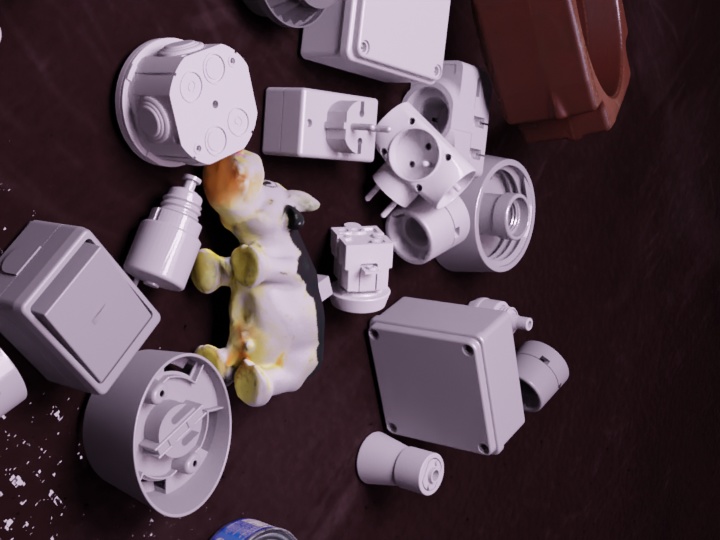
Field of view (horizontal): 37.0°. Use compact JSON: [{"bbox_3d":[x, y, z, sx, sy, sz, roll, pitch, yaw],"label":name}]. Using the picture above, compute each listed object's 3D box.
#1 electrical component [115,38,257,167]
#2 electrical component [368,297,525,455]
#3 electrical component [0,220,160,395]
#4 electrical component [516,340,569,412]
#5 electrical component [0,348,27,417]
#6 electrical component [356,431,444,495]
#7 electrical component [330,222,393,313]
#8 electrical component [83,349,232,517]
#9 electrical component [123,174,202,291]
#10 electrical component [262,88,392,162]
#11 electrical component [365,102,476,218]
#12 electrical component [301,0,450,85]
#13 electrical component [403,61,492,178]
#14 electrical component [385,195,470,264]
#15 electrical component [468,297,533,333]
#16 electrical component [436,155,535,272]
[{"bbox_3d":[-0.107,-0.103,0.667,0.080,0.051,0.080,-13,107,-50],"label":"electrical component"},{"bbox_3d":[0.071,0.085,0.877,0.056,0.109,0.108,-36,123,-45],"label":"electrical component"},{"bbox_3d":[-0.161,0.026,0.616,0.061,0.061,0.096,-57,135,-28],"label":"electrical component"},{"bbox_3d":[0.167,0.104,1.044,0.047,0.055,0.055,-45,129,-32],"label":"electrical component"},{"bbox_3d":[-0.213,0.062,0.566,0.047,0.055,0.055,-44,128,-33],"label":"electrical component"},{"bbox_3d":[0.035,0.161,0.881,0.044,0.065,0.044,-13,106,-49],"label":"electrical component"},{"bbox_3d":[0.000,0.000,0.818,0.048,0.066,0.055,-3,110,-16],"label":"electrical component"},{"bbox_3d":[-0.122,0.099,0.675,0.099,0.064,0.099,-13,107,-50],"label":"electrical component"},{"bbox_3d":[-0.119,-0.023,0.676,0.040,0.040,0.078,34,70,-48],"label":"electrical component"},{"bbox_3d":[-0.013,-0.102,0.764,0.083,0.076,0.047,-3,99,-51],"label":"electrical component"},{"bbox_3d":[0.037,-0.076,0.840,0.079,0.077,0.044,-47,168,16],"label":"electrical component"},{"bbox_3d":[0.015,-0.200,0.796,0.109,0.056,0.108,4,93,-51],"label":"electrical component"},{"bbox_3d":[0.070,-0.124,0.883,0.056,0.050,0.089,2,95,-52],"label":"electrical component"},{"bbox_3d":[0.054,-0.036,0.878,0.047,0.055,0.055,-34,122,-38],"label":"electrical component"},{"bbox_3d":[0.128,0.045,0.977,0.035,0.061,0.035,-12,106,-50],"label":"electrical component"},{"bbox_3d":[0.113,-0.049,0.942,0.108,0.060,0.108,-12,106,-49],"label":"electrical component"}]
